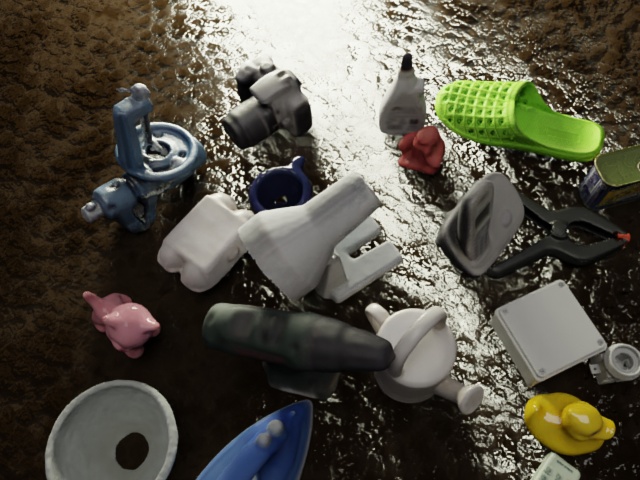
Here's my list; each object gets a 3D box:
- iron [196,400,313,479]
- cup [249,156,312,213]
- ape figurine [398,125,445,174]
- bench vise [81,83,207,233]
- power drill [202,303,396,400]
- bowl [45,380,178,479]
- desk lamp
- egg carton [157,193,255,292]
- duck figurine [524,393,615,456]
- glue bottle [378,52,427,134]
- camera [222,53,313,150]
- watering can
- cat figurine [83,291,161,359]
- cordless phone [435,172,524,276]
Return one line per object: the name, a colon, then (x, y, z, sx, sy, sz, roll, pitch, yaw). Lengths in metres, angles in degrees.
iron: (-0.094, 0.290, 0.687, 0.118, 0.141, 0.258, 32, 71, 17)
cup: (-0.050, -0.062, 0.871, 0.091, 0.095, 0.118, 20, 68, 12)
ape figurine: (0.165, -0.147, 0.899, 0.076, 0.092, 0.077, -26, 66, -8)
bench vise: (-0.262, -0.112, 0.838, 0.121, 0.220, 0.207, 20, 68, 13)
power drill: (-0.023, 0.140, 0.715, 0.229, 0.208, 0.075, 10, 66, 8)
bowl: (-0.258, 0.271, 0.743, 0.167, 0.075, 0.167, -1, 65, 3)
desk lamp: (0.007, 0.003, 0.773, 0.203, 0.214, 0.117, -32, 67, -11)
egg carton: (-0.164, 0.003, 0.863, 0.107, 0.069, 0.150, 34, 72, 17)
duck figurine: (0.316, 0.227, 0.721, 0.104, 0.086, 0.077, 17, 68, 11)
glue bottle: (0.132, -0.228, 0.893, 0.078, 0.173, 0.037, 3, 65, 5)
camera: (-0.102, -0.226, 0.946, 0.137, 0.101, 0.143, -37, 68, -13)
watering can: (0.125, 0.141, 0.713, 0.172, 0.194, 0.101, 21, 69, 13)
cat figurine: (-0.276, 0.111, 0.793, 0.127, 0.118, 0.067, 32, 71, 17)
cordless phone: (0.233, -0.044, 0.796, 0.094, 0.185, 0.148, 34, 72, 17)
